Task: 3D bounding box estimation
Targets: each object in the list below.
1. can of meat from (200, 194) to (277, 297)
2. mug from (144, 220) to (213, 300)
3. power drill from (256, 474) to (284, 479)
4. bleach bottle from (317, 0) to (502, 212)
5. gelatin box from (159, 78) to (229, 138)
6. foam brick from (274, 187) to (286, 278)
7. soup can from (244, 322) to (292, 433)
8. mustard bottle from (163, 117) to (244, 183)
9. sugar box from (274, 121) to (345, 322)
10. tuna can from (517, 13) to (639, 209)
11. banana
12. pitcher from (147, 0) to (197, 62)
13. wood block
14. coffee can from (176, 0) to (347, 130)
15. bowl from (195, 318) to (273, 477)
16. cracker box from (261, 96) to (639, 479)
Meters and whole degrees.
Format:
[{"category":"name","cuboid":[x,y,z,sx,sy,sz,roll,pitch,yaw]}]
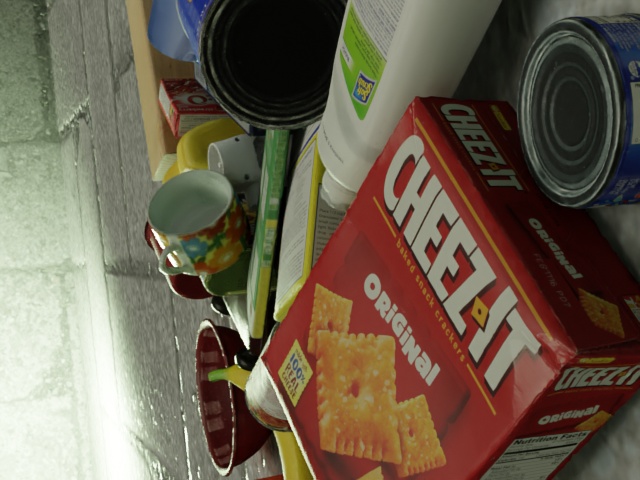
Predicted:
[{"category":"can of meat","cuboid":[-0.064,0.001,0.928,0.084,0.102,0.057,-121,32,-47]},{"category":"mug","cuboid":[-0.130,0.016,1.158,0.081,0.093,0.117,61,-179,40]},{"category":"power drill","cuboid":[-0.038,0.318,1.008,0.185,0.057,0.187,142,121,-68]},{"category":"bleach bottle","cuboid":[0.047,-0.121,0.573,0.102,0.068,0.251,-108,30,-42]},{"category":"gelatin box","cuboid":[-0.102,-0.127,1.016,0.073,0.089,0.030,-120,33,-50]},{"category":"foam brick","cuboid":[-0.005,0.001,0.832,0.078,0.051,0.053,104,153,-45]},{"category":"soup can","cuboid":[-0.020,0.108,0.879,0.102,0.068,0.068,116,144,-56]},{"category":"mustard bottle","cuboid":[-0.099,-0.056,1.017,0.192,0.096,0.058,138,123,-67]},{"category":"sugar box","cuboid":[0.005,-0.034,0.738,0.093,0.048,0.176,129,151,-64]},{"category":"tuna can","cuboid":[0.123,-0.057,0.474,0.086,0.033,0.086,174,90,-71]},{"category":"banana","cuboid":[-0.034,0.174,0.955,0.070,0.037,0.198,-48,50,18]},{"category":"pitcher","cuboid":[-0.053,-0.260,0.802,0.149,0.144,0.243,39,130,39]},{"category":"wood block","cuboid":[-0.140,-0.176,1.110,0.091,0.090,0.206,140,121,-68]},{"category":"coffee can","cuboid":[-0.035,-0.142,0.689,0.140,0.102,0.103,-116,27,-62]},{"category":"bowl","cuboid":[-0.084,0.158,1.096,0.162,0.055,0.162,174,90,-71]},{"category":"cracker box","cuboid":[0.058,0.058,0.554,0.214,0.072,0.164,-61,43,39]}]
